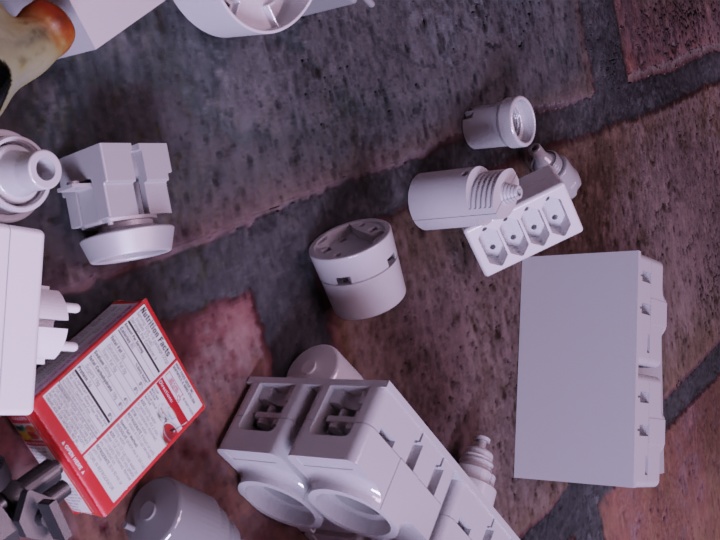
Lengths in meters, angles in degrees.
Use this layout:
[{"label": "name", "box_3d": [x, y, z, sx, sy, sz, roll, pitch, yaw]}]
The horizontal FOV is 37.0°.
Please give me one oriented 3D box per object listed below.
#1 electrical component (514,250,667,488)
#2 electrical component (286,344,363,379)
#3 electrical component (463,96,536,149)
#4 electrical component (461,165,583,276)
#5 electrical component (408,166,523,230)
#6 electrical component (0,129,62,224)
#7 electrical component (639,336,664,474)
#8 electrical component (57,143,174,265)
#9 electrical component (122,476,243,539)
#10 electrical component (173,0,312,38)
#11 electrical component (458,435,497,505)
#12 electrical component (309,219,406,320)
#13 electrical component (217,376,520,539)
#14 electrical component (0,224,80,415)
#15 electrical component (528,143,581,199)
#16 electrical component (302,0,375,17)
[{"label": "electrical component", "box_3d": [0.193, 0.083, 0.897, 0.060, 0.105, 0.186, 14, 77, -51]}, {"label": "electrical component", "box_3d": [-0.014, 0.081, 0.685, 0.078, 0.040, 0.040, 50, 51, -38]}, {"label": "electrical component", "box_3d": [0.110, -0.115, 0.852, 0.040, 0.046, 0.040, 5, 84, -52]}, {"label": "electrical component", "box_3d": [0.119, -0.047, 0.846, 0.047, 0.083, 0.075, 61, 7, -29]}, {"label": "electrical component", "box_3d": [0.080, -0.053, 0.782, 0.043, 0.081, 0.043, 5, 84, -52]}, {"label": "electrical component", "box_3d": [-0.161, -0.043, 0.487, 0.043, 0.062, 0.043, 5, 84, -52]}, {"label": "electrical component", "box_3d": [0.228, 0.111, 0.974, 0.089, 0.062, 0.150, 5, 84, -52]}, {"label": "electrical component", "box_3d": [-0.122, -0.033, 0.551, 0.066, 0.048, 0.055, -8, 86, -52]}, {"label": "electrical component", "box_3d": [-0.090, 0.141, 0.582, 0.078, 0.040, 0.040, 39, 58, -43]}, {"label": "electrical component", "box_3d": [-0.066, -0.184, 0.617, 0.099, 0.064, 0.099, 5, 84, -52]}, {"label": "electrical component", "box_3d": [0.082, 0.161, 0.802, 0.040, 0.040, 0.078, 45, 53, -40]}, {"label": "electrical component", "box_3d": [0.000, 0.000, 0.698, 0.055, 0.055, 0.047, -45, 125, -44]}, {"label": "electrical component", "box_3d": [0.009, 0.145, 0.657, 0.186, 0.105, 0.060, 52, 50, -36]}, {"label": "electrical component", "box_3d": [-0.161, 0.024, 0.495, 0.076, 0.047, 0.083, 10, 80, -51]}, {"label": "electrical component", "box_3d": [0.165, -0.087, 0.930, 0.061, 0.035, 0.035, 44, 55, -38]}, {"label": "electrical component", "box_3d": [-0.010, -0.203, 0.703, 0.076, 0.047, 0.083, 37, 60, -45]}]
